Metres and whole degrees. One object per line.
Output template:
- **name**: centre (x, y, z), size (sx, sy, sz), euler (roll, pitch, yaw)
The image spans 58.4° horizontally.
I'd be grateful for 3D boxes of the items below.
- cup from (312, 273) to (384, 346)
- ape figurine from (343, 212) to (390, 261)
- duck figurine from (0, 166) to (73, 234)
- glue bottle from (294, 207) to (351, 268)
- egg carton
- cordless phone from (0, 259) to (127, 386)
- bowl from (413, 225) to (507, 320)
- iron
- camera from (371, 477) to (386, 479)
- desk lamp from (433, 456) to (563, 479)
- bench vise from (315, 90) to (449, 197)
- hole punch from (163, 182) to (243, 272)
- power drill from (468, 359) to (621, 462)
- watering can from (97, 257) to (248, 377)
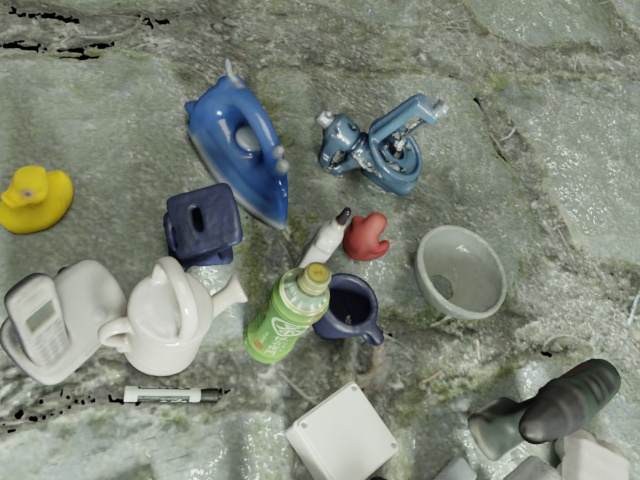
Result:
- **cup**: centre (0.035, 0.116, 0.824), size (0.117, 0.095, 0.092), euler (46, 54, 8)
- **ape figurine**: centre (0.079, -0.012, 0.922), size (0.076, 0.092, 0.077), euler (-21, 71, -32)
- **duck figurine**: centre (-0.377, -0.066, 0.759), size (0.077, 0.086, 0.105), euler (40, 54, 3)
- **glue bottle**: centre (0.008, 0.003, 0.831), size (0.037, 0.173, 0.078), euler (30, 54, -4)
- **egg carton**: centre (0.399, 0.363, 0.850), size (0.107, 0.069, 0.150), euler (26, 54, -7)
- **cordless phone**: centre (-0.290, 0.072, 0.652), size (0.094, 0.185, 0.148), euler (36, 53, 0)
- **bowl**: centre (0.219, 0.063, 0.949), size (0.168, 0.074, 0.167), euler (11, 57, -17)
- **iron**: centre (-0.104, -0.151, 0.895), size (0.119, 0.141, 0.258), euler (-25, 73, -33)
- **camera**: centre (0.064, 0.366, 0.683), size (0.143, 0.100, 0.137), euler (45, 54, 7)
- **desk lamp**: centre (0.186, 0.338, 0.683), size (0.204, 0.213, 0.118), euler (-32, 77, -34)
- **bench vise**: centre (0.100, -0.168, 0.945), size (0.208, 0.219, 0.121), euler (8, 58, -19)
- **hole punch**: centre (-0.169, -0.019, 0.818), size (0.101, 0.091, 0.108), euler (-5, 63, -26)
- **power drill**: centre (0.304, 0.242, 0.795), size (0.230, 0.208, 0.075), euler (-19, 69, -31)
- **watering can**: centre (-0.174, 0.083, 0.691), size (0.101, 0.194, 0.173), euler (45, 54, 7)
